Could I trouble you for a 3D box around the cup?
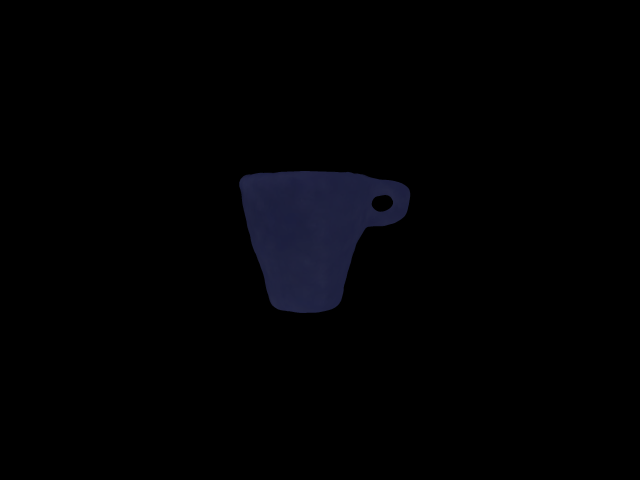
[{"bbox_3d":[0.004,0.001,0.400,0.118,0.095,0.091,0,4,-2],"label":"cup"}]
